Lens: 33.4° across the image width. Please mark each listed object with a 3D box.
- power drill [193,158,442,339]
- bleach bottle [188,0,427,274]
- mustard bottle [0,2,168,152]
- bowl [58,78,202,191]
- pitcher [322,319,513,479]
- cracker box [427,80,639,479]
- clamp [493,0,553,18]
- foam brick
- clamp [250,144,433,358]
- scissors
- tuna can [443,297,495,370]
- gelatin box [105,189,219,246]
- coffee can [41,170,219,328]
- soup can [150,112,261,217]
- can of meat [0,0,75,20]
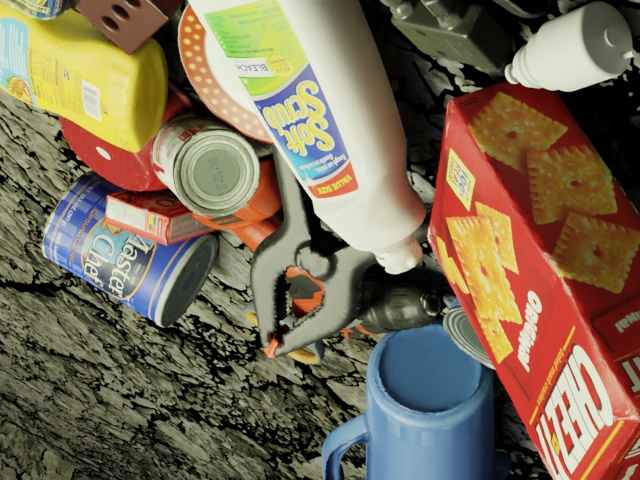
[{"bbox_3d":[-0.005,0.014,0.904,0.187,0.057,0.185,46,152,-23],"label":"power drill"},{"bbox_3d":[0.011,-0.079,0.678,0.103,0.068,0.250,2,133,43],"label":"bleach bottle"},{"bbox_3d":[-0.211,-0.143,0.823,0.192,0.058,0.096,24,141,14],"label":"mustard bottle"},{"bbox_3d":[-0.168,-0.093,0.914,0.162,0.055,0.162,27,153,15],"label":"bowl"},{"bbox_3d":[0.091,0.181,0.990,0.145,0.149,0.243,29,151,25],"label":"pitcher"},{"bbox_3d":[0.140,0.034,0.633,0.164,0.072,0.214,89,159,-59],"label":"cracker box"},{"bbox_3d":[0.044,-0.179,0.535,0.171,0.039,0.120,25,156,13],"label":"clamp"},{"bbox_3d":[-0.122,-0.171,0.728,0.053,0.051,0.078,41,153,-16],"label":"foam brick"},{"bbox_3d":[-0.005,0.001,0.814,0.164,0.036,0.210,37,122,4],"label":"clamp"},{"bbox_3d":[-0.021,0.071,0.948,0.096,0.016,0.202,33,160,3],"label":"scissors"},{"bbox_3d":[0.144,0.070,0.854,0.086,0.033,0.086,27,153,15],"label":"tuna can"},{"bbox_3d":[-0.135,-0.027,0.956,0.073,0.089,0.030,20,113,28],"label":"gelatin box"},{"bbox_3d":[-0.186,0.008,1.050,0.140,0.102,0.103,29,154,10],"label":"coffee can"},{"bbox_3d":[-0.090,-0.060,0.822,0.068,0.068,0.102,45,177,-22],"label":"soup can"},{"bbox_3d":[-0.208,-0.211,0.730,0.102,0.057,0.084,33,139,2],"label":"can of meat"}]
